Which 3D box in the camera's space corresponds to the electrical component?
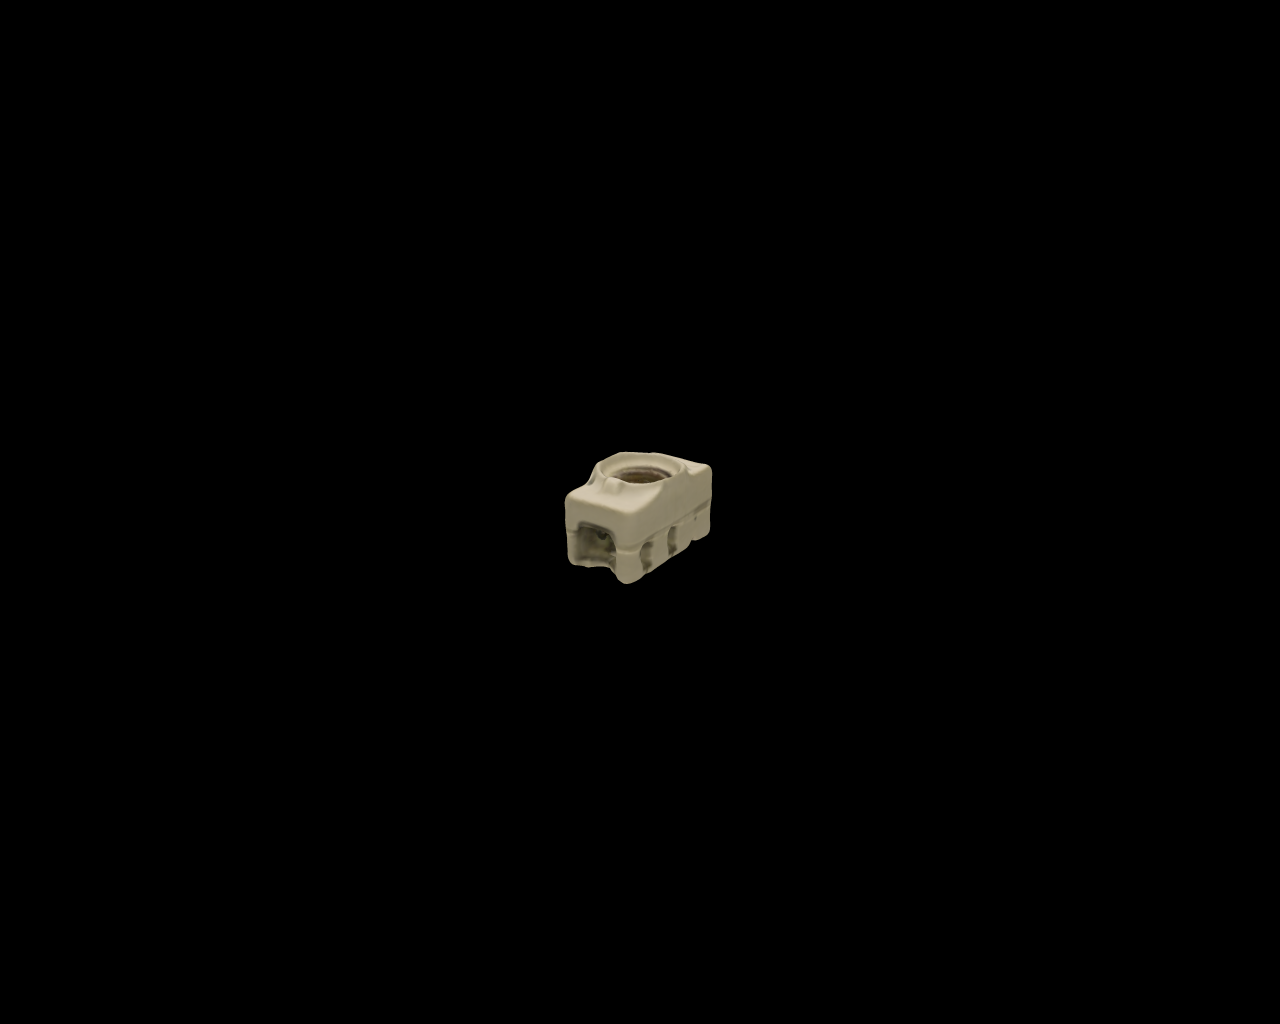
[{"bbox_3d":[0.001,-0.003,0.650,0.050,0.055,0.090,17,29,32],"label":"electrical component"}]
